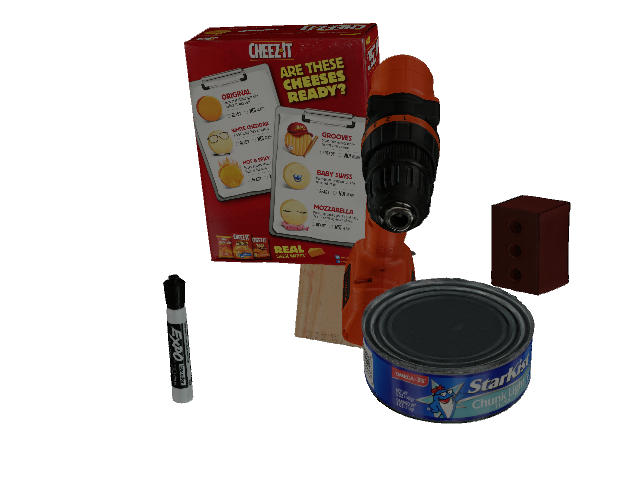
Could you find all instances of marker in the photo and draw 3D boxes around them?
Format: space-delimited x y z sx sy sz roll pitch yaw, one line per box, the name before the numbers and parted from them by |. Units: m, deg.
marker | -0.125 0.087 0.939 0.020 0.121 0.020 -1 23 0

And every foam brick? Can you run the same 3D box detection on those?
foam brick | 0.188 0.003 0.956 0.053 0.078 0.051 12 22 43

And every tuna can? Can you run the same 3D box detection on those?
tuna can | 0.064 0.054 0.538 0.086 0.034 0.086 -3 28 1

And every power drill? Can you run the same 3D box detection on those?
power drill | 0.050 -0.014 0.758 0.057 0.188 0.184 8 38 2

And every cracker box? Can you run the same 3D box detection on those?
cracker box | -0.026 -0.086 0.975 0.164 0.214 0.072 2 24 14

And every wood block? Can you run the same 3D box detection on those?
wood block | 0.029 0.005 1.185 0.090 0.206 0.090 9 26 7
